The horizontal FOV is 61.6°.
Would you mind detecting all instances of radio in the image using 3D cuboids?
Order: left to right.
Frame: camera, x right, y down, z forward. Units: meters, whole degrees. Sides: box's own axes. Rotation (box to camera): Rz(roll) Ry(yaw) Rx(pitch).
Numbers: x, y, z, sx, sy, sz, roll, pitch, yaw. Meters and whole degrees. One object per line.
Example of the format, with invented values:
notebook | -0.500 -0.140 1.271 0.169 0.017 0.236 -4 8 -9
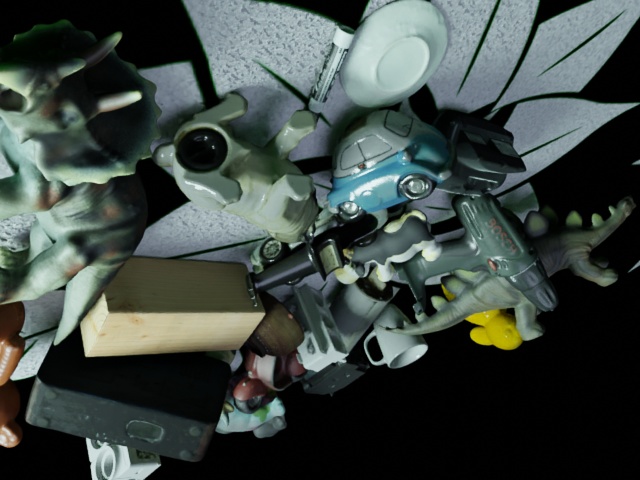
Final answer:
radio | -0.235 0.190 0.683 0.229 0.131 0.073 17 112 -12

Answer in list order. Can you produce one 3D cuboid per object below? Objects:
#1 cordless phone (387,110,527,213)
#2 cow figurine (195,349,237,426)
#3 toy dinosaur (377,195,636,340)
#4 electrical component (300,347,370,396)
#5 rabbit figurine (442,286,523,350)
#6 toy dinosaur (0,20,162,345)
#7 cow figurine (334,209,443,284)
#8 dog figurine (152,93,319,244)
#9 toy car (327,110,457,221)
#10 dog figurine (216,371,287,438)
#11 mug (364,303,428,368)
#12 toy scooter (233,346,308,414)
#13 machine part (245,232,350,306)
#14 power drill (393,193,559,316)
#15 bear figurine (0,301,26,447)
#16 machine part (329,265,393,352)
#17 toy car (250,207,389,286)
cordless phone | 0.171 -0.085 0.744 0.146 0.089 0.184 4 146 -38
cow figurine | -0.174 0.207 0.827 0.085 0.127 0.194 -3 136 -27
toy dinosaur | 0.324 0.062 0.921 0.471 0.198 0.105 -39 -176 10
electrical component | 0.021 0.260 1.088 0.115 0.058 0.134 -42 143 16
rabbit figurine | 0.327 0.146 1.047 0.122 0.173 0.162 -26 141 -8
toy dinosaur | -0.227 -0.034 0.501 0.192 0.131 0.404 -16 150 -15
cow figurine | 0.087 0.013 0.792 0.167 0.068 0.098 -25 149 14
dog figurine | -0.082 -0.052 0.596 0.172 0.121 0.190 14 157 -1
toy car | 0.071 -0.097 0.628 0.162 0.109 0.102 -18 115 27
dog figurine | -0.179 0.317 0.989 0.219 0.108 0.191 -14 146 -12
mug | 0.134 0.182 1.018 0.109 0.107 0.080 -31 145 10
toy scooter | -0.077 0.195 0.904 0.184 0.075 0.135 -29 128 -49
machine part | -0.032 0.038 0.693 0.139 0.039 0.084 -25 147 0
power drill | 0.234 0.047 0.847 0.207 0.232 0.086 -25 -170 26
bear figurine | -0.388 0.144 0.575 0.132 0.120 0.195 -17 128 -63
machine part | 0.053 0.125 0.919 0.079 0.079 0.243 -1 137 -33
toy car | -0.002 -0.002 0.735 0.202 0.056 0.073 -28 139 6
